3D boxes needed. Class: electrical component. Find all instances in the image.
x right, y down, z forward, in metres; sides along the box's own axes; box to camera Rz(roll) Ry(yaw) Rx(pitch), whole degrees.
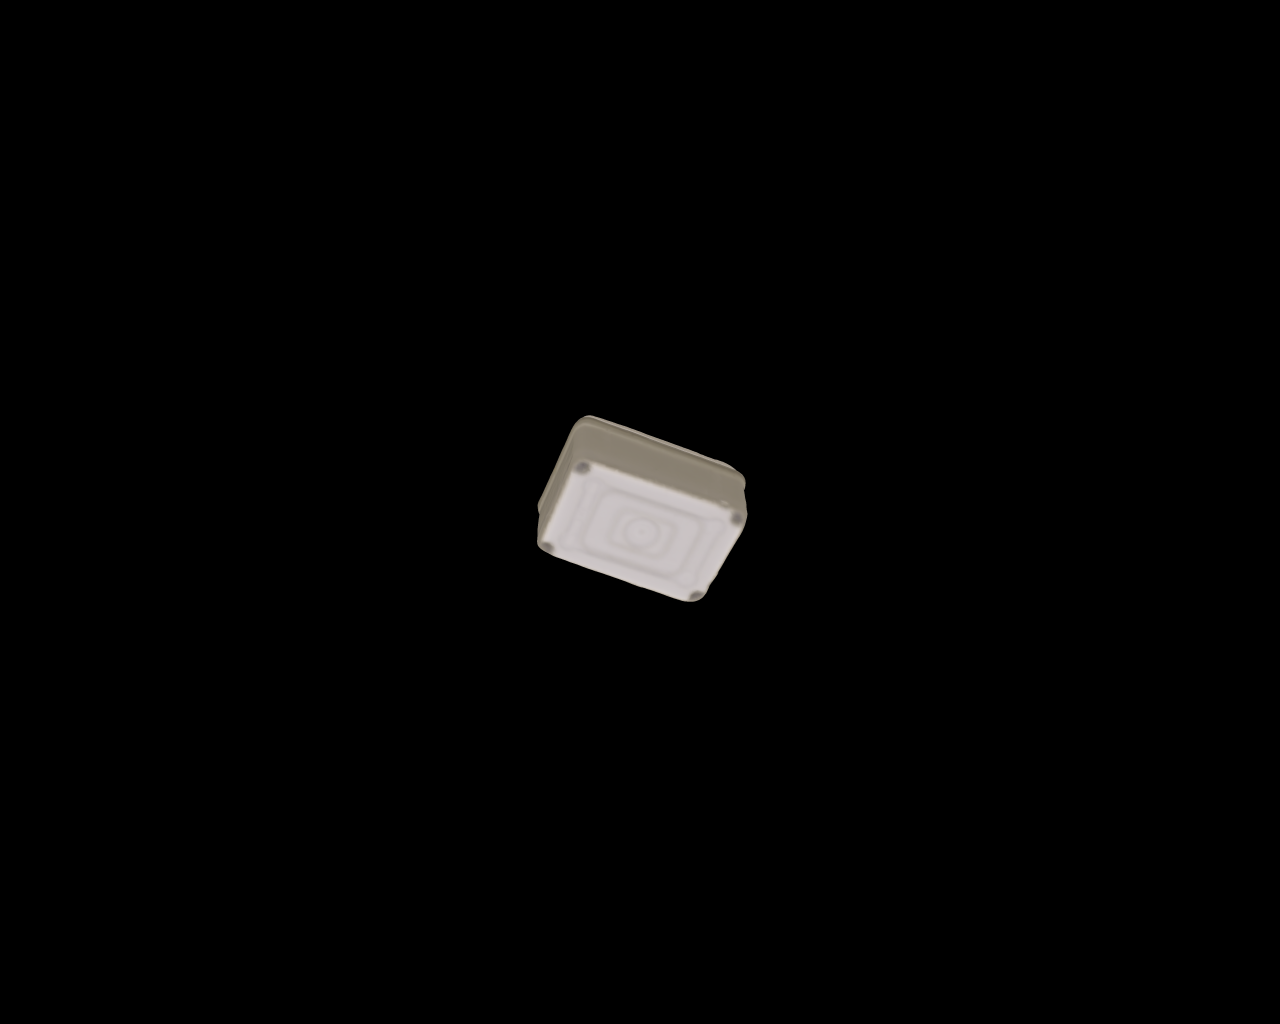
[{"bbox_3d":[0.001,-0.003,0.650,0.113,0.078,0.057,20,31,-13],"label":"electrical component"}]
